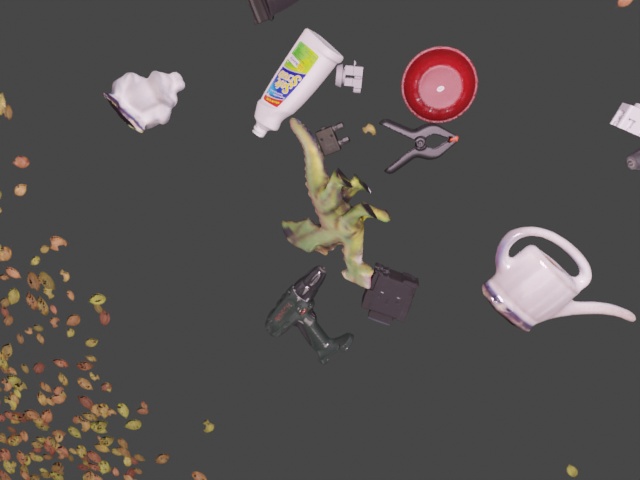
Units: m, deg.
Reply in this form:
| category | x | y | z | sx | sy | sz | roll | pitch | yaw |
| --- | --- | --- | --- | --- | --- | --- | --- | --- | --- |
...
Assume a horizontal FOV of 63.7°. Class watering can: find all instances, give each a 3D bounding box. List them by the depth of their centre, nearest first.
| category | x | y | z | sx | sy | sz | roll | pitch | yaw |
| --- | --- | --- | --- | --- | --- | --- | --- | --- | --- |
| watering can | 0.518 | 0.123 | 1.158 | 0.346 | 0.221 | 0.105 | 42 | 21 | -6 |

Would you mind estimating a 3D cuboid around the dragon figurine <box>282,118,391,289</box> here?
| category | x | y | z | sx | sy | sz | roll | pitch | yaw |
| --- | --- | --- | --- | --- | --- | --- | --- | --- | --- |
| dragon figurine | 0.004 | -0.060 | 1.190 | 0.239 | 0.409 | 0.124 | -39 | 4 | 27 |

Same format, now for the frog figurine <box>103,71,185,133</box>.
| category | x | y | z | sx | sy | sz | roll | pitch | yaw |
| --- | --- | --- | --- | --- | --- | --- | --- | --- | --- |
| frog figurine | -0.389 | -0.330 | 1.172 | 0.161 | 0.137 | 0.121 | -46 | -2 | -16 |
